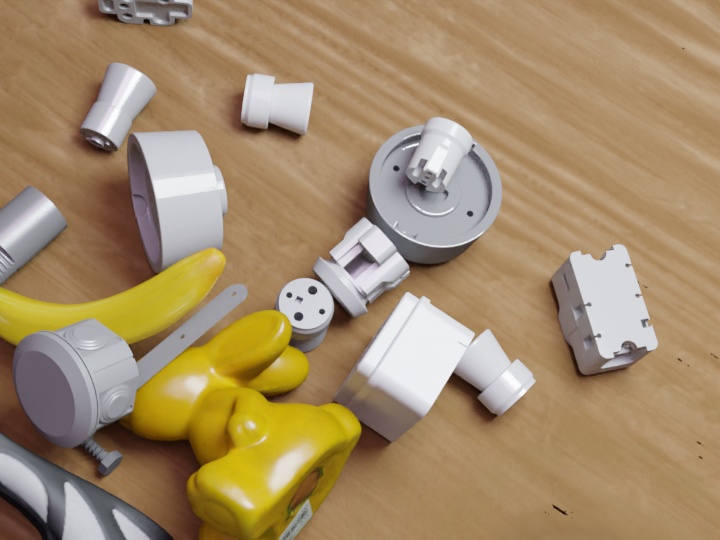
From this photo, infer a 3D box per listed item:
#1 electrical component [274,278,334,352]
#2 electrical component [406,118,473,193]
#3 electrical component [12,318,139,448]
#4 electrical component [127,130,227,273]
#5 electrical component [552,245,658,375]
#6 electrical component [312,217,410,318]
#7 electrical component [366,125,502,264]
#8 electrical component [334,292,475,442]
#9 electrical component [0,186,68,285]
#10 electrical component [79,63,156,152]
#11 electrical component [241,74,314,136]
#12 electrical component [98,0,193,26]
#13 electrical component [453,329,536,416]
[{"bbox_3d":[-0.045,0.035,0.830,0.045,0.055,0.045,3,68,-8],"label":"electrical component"},{"bbox_3d":[0.061,-0.089,0.837,0.040,0.040,0.046,27,73,2],"label":"electrical component"},{"bbox_3d":[-0.193,0.075,0.728,0.080,0.080,0.051,52,39,12],"label":"electrical component"},{"bbox_3d":[-0.136,-0.056,0.825,0.060,0.108,0.108,-12,71,-20],"label":"electrical component"},{"bbox_3d":[0.195,0.034,0.869,0.050,0.055,0.089,-9,71,-13],"label":"electrical component"},{"bbox_3d":[0.000,0.000,0.842,0.057,0.078,0.058,-41,80,-4],"label":"electrical component"},{"bbox_3d":[0.056,-0.057,0.879,0.108,0.060,0.108,3,68,-8],"label":"electrical component"},{"bbox_3d":[0.030,0.073,0.796,0.057,0.113,0.078,34,67,2],"label":"electrical component"},{"bbox_3d":[-0.269,-0.022,0.822,0.043,0.043,0.081,41,68,8],"label":"electrical component"},{"bbox_3d":[-0.200,-0.130,0.878,0.044,0.044,0.065,24,72,0],"label":"electrical component"},{"bbox_3d":[-0.069,-0.139,0.900,0.055,0.045,0.045,9,68,-5],"label":"electrical component"},{"bbox_3d":[-0.181,-0.248,0.919,0.078,0.058,0.057,2,71,-8],"label":"electrical component"},{"bbox_3d":[0.104,0.081,0.842,0.045,0.045,0.055,-41,81,-21],"label":"electrical component"}]
